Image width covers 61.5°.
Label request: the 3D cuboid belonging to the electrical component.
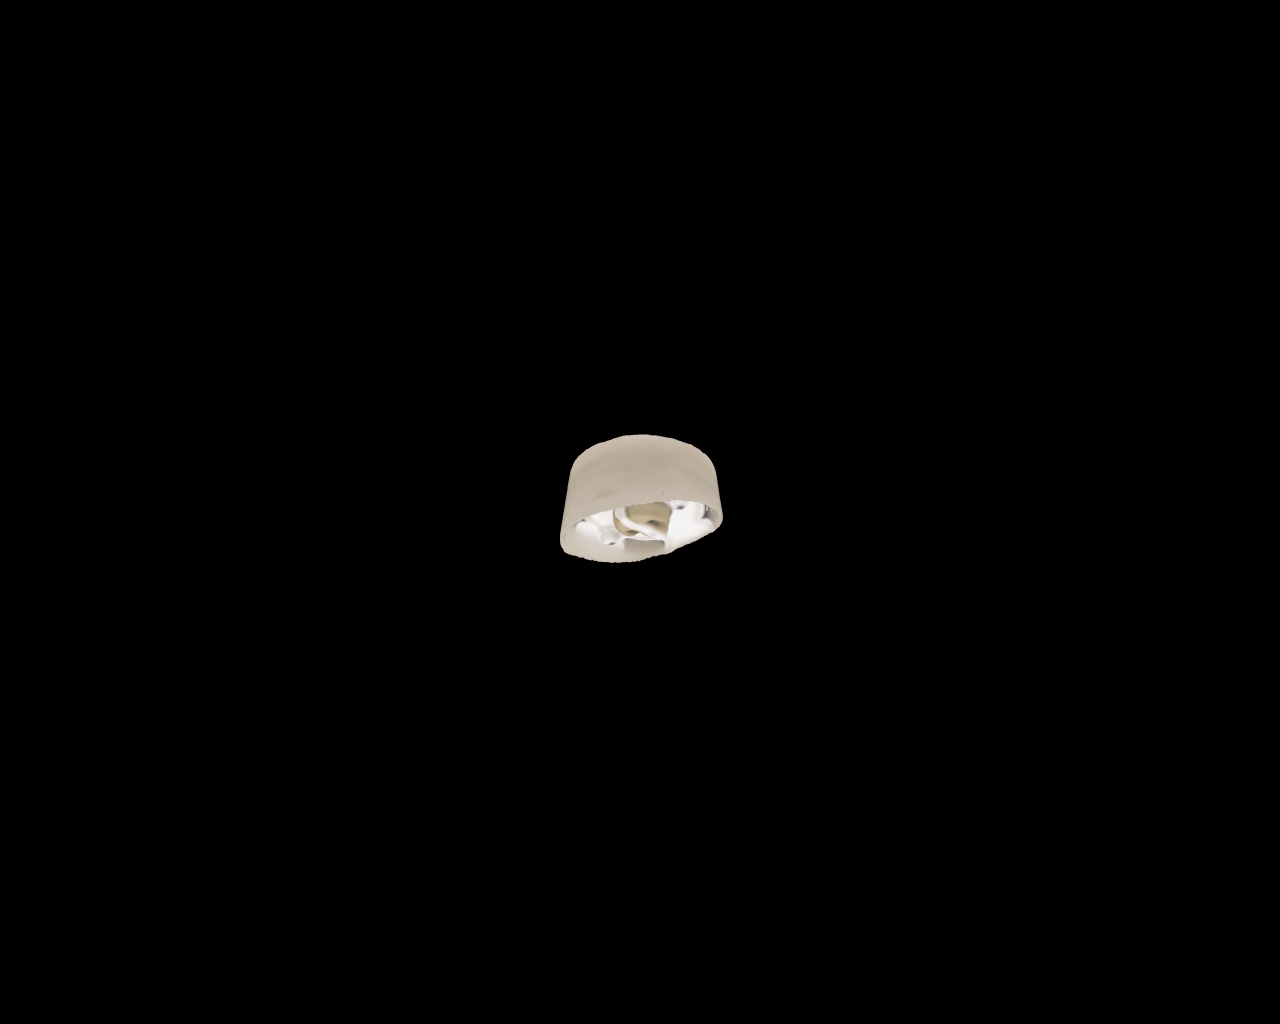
[{"bbox_3d":[0.001,-0.003,0.650,0.099,0.064,0.099,0,-31,0],"label":"electrical component"}]
